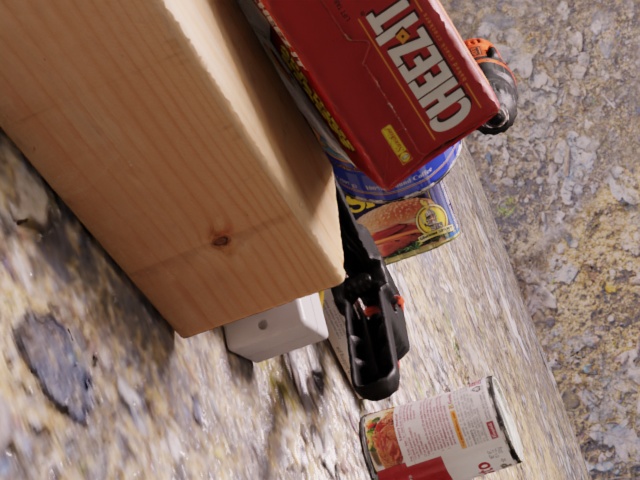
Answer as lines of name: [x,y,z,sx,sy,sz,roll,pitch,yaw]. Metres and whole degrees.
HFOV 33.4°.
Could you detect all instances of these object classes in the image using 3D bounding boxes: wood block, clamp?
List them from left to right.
wood block: [-0.072,-0.061,0.465,0.090,0.091,0.206,-96,161,-45]
clamp: [0.027,0.035,0.650,0.210,0.036,0.164,53,18,-65]

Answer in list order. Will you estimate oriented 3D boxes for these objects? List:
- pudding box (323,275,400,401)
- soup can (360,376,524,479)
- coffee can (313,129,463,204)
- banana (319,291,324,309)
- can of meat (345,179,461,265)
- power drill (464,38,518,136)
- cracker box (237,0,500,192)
pudding box: [0.026,0.050,0.803,0.090,0.039,0.113,-84,150,-59]
soup can: [0.089,0.145,0.777,0.068,0.102,0.068,-21,90,-77]
coffee can: [0.035,-0.108,0.742,0.140,0.103,0.103,63,14,-47]
banana: [-0.013,-0.015,0.748,0.069,0.037,0.197,60,16,-26]
can of meat: [0.066,-0.029,0.950,0.057,0.102,0.084,-68,138,-72]
power drill: [0.078,-0.108,0.922,0.184,0.188,0.057,-80,149,-67]
cracker box: [-0.003,-0.124,0.540,0.164,0.072,0.214,55,0,-14]
